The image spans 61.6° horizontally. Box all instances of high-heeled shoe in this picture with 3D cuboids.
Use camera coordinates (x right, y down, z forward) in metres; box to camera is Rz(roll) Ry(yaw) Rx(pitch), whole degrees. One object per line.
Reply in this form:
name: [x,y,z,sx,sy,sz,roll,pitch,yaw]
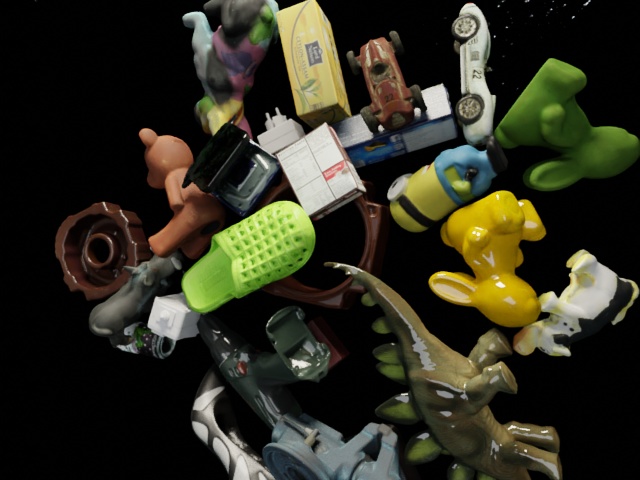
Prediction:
high-heeled shoe: [-0.117,0.295,0.831,0.145,0.086,0.249,-13,55,12]

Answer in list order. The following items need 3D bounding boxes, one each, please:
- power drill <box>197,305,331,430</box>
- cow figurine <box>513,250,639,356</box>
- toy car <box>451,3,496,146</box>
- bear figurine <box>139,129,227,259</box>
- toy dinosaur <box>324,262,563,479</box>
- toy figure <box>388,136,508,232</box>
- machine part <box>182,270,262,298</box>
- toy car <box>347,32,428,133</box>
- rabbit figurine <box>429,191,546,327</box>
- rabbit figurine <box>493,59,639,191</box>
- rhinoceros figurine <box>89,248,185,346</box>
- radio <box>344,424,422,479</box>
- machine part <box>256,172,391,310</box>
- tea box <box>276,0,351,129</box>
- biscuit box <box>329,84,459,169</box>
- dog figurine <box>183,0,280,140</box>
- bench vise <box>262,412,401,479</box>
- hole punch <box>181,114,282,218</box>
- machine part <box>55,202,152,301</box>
power drill: [-0.090,0.177,0.821,0.232,0.086,0.207,54,131,7]
cow figurine: [0.343,0.104,0.729,0.098,0.068,0.167,37,100,10]
toy car: [0.222,-0.236,0.773,0.056,0.073,0.201,-2,86,17]
bear figurine: [-0.247,-0.080,0.898,0.132,0.120,0.196,-43,74,16]
toy dinosaur: [0.175,0.208,0.732,0.199,0.105,0.471,-30,88,24]
toy figure: [0.177,-0.075,0.761,0.180,0.082,0.089,-25,74,32]
machine part: [-0.163,0.064,0.907,0.139,0.039,0.084,-12,90,16]
toy car: [0.093,-0.240,0.791,0.089,0.053,0.202,-21,53,17]
rabbit figurine: [0.231,0.038,0.730,0.162,0.122,0.173,-24,73,27]
rabbit figurine: [0.331,-0.135,0.714,0.170,0.121,0.159,37,105,10]
rhinoceros figurine: [-0.307,0.087,0.903,0.073,0.112,0.190,29,63,26]
radio: [0.033,0.377,0.814,0.230,0.073,0.131,-24,80,14]
machine part: [-0.002,-0.003,0.832,0.201,0.087,0.201,12,90,19]
tea box: [-0.008,-0.268,0.839,0.068,0.098,0.169,-13,82,16]
biscuit box: [0.100,-0.162,0.809,0.203,0.059,0.063,-15,58,17]
dog figurine: [-0.136,-0.263,0.871,0.192,0.108,0.219,-8,90,37]
bench vise: [-0.004,0.332,0.688,0.224,0.240,0.128,28,137,25]
hole punch: [-0.131,-0.108,0.820,0.142,0.092,0.116,-55,38,3]
machine part: [-0.391,0.021,0.973,0.180,0.056,0.179,0,88,17]
